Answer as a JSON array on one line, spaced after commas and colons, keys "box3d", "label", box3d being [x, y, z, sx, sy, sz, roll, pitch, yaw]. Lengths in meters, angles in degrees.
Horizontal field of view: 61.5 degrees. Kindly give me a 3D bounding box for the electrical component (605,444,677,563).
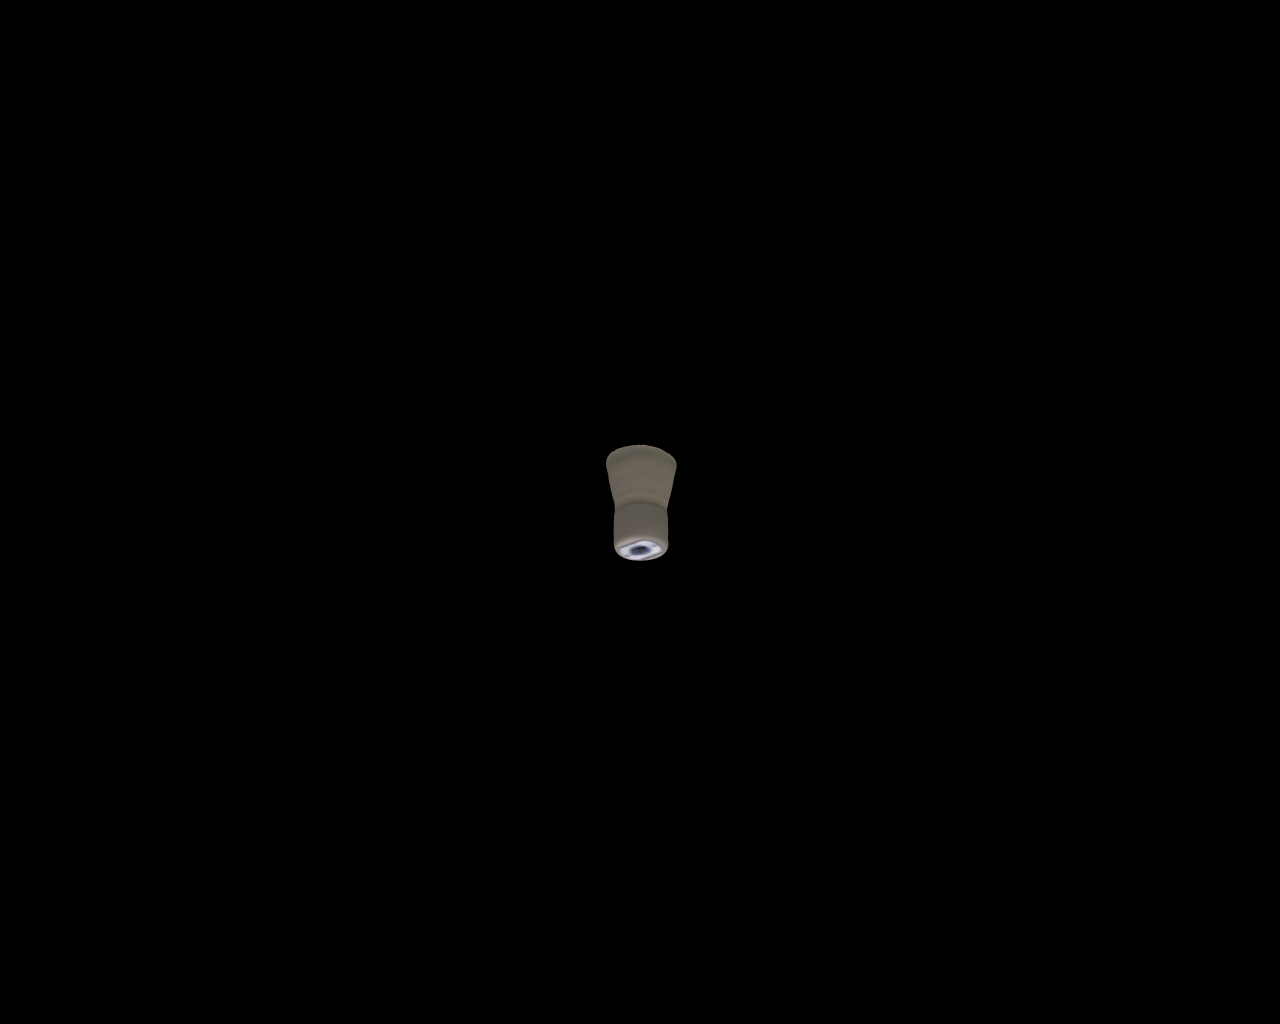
[{"box3d": [0.001, -0.003, 0.650, 0.044, 0.065, 0.044, 0, -30, 0], "label": "electrical component"}]
